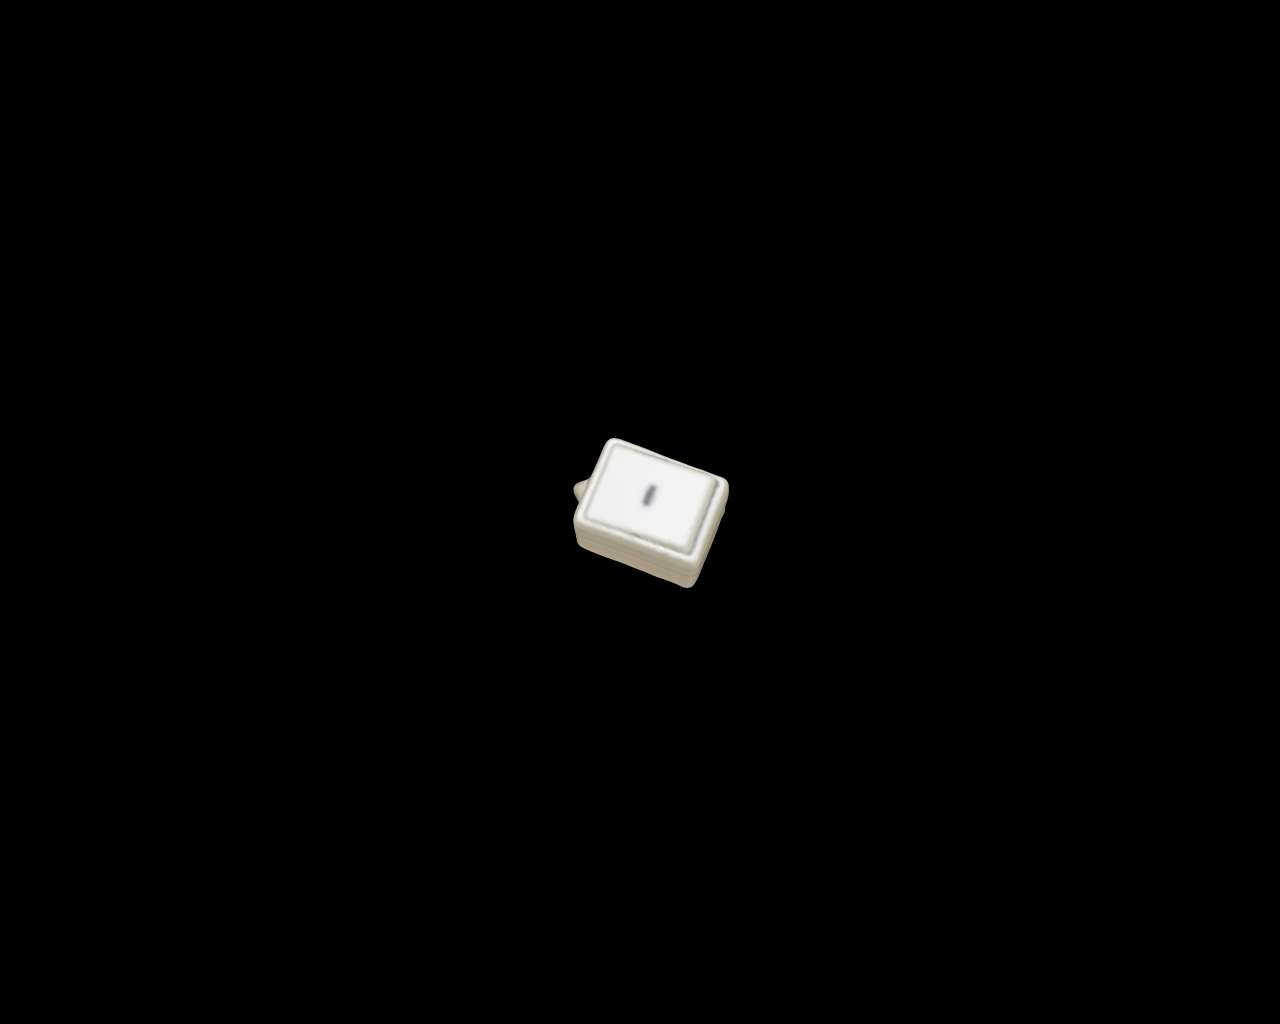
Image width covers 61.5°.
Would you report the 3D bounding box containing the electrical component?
[{"bbox_3d":[0.001,-0.003,0.650,0.096,0.062,0.061,21,-18,7],"label":"electrical component"}]
